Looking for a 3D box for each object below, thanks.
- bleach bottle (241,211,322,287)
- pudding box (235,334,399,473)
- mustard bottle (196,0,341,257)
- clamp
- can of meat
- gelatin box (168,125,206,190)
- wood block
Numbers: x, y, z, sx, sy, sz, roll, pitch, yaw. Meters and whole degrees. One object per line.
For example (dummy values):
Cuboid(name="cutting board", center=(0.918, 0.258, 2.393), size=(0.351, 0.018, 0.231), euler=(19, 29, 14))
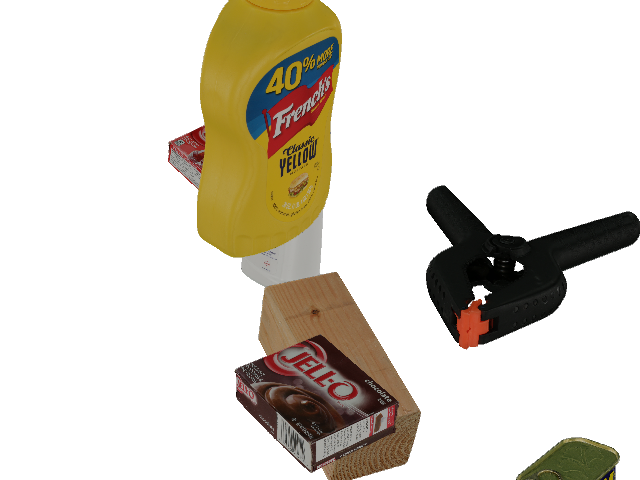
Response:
Cuboid(name="bleach bottle", center=(-0.033, -0.072, 1.200), size=(0.067, 0.251, 0.103), euler=(-9, 23, -40))
Cuboid(name="pudding box", center=(-0.004, 0.132, 0.882), size=(0.089, 0.039, 0.114), euler=(-21, 40, -30))
Cuboid(name="mustard bottle", center=(-0.028, -0.087, 0.621), size=(0.058, 0.192, 0.096), euler=(33, 46, 29))
Cuboid(name="clamp", center=(0.123, 0.012, 0.760), size=(0.165, 0.036, 0.209), euler=(12, 28, 26))
Cuboid(name="can of meat", center=(0.217, 0.234, 0.932), size=(0.058, 0.084, 0.101), euler=(14, 27, 41))
Cuboid(name="gelatin box", center=(-0.088, -0.073, 1.003), size=(0.073, 0.030, 0.089), euler=(-31, 62, -35))
Cuboid(name="wood block", center=(0.015, 0.140, 1.124), size=(0.090, 0.090, 0.206), euler=(-11, 46, -21))
